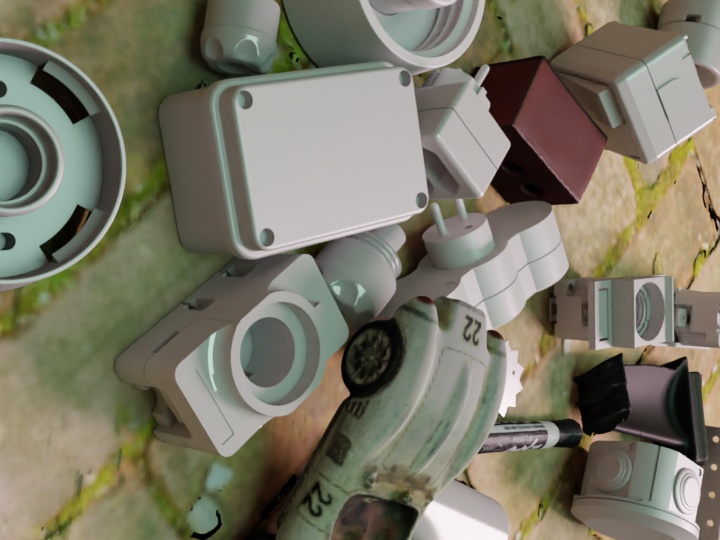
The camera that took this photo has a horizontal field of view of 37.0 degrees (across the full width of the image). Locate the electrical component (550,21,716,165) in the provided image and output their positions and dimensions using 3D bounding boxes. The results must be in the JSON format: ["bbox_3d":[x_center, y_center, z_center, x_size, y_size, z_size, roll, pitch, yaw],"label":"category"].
[{"bbox_3d":[0.162,-0.111,0.672,0.061,0.096,0.061,-34,117,-7],"label":"electrical component"}]

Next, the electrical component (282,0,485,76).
[{"bbox_3d":[0.019,-0.150,0.547,0.108,0.060,0.108,-1,91,-44],"label":"electrical component"}]

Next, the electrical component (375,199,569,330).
[{"bbox_3d":[0.057,-0.008,0.591,0.138,0.052,0.073,-35,114,-37],"label":"electrical component"}]

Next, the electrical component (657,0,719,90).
[{"bbox_3d":[0.235,-0.159,0.760,0.055,0.055,0.047,26,76,-41],"label":"electrical component"}]

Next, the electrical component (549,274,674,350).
[{"bbox_3d":[0.159,0.025,0.683,0.081,0.064,0.042,-3,92,-44],"label":"electrical component"}]

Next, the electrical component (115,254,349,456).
[{"bbox_3d":[-0.053,0.036,0.484,0.089,0.056,0.050,-43,119,-34],"label":"electrical component"}]

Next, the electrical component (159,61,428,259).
[{"bbox_3d":[-0.028,-0.053,0.502,0.113,0.057,0.078,-16,102,-40],"label":"electrical component"}]

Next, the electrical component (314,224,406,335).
[{"bbox_3d":[0.000,0.000,0.544,0.062,0.043,0.043,-50,123,-32],"label":"electrical component"}]

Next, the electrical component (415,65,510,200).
[{"bbox_3d":[0.044,-0.080,0.569,0.047,0.066,0.076,48,60,-33],"label":"electrical component"}]

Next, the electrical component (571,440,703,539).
[{"bbox_3d":[0.180,0.146,0.695,0.080,0.080,0.051,36,62,-38],"label":"electrical component"}]

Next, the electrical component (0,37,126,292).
[{"bbox_3d":[-0.140,-0.040,0.411,0.099,0.064,0.099,-1,92,-30],"label":"electrical component"}]

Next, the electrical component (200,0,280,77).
[{"bbox_3d":[-0.053,-0.122,0.496,0.035,0.035,0.061,15,78,-43],"label":"electrical component"}]

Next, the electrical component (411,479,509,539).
[{"bbox_3d":[0.036,0.149,0.580,0.077,0.044,0.079,32,69,-39],"label":"electrical component"}]

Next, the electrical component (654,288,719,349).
[{"bbox_3d":[0.238,0.035,0.758,0.081,0.064,0.042,6,86,-43],"label":"electrical component"}]
